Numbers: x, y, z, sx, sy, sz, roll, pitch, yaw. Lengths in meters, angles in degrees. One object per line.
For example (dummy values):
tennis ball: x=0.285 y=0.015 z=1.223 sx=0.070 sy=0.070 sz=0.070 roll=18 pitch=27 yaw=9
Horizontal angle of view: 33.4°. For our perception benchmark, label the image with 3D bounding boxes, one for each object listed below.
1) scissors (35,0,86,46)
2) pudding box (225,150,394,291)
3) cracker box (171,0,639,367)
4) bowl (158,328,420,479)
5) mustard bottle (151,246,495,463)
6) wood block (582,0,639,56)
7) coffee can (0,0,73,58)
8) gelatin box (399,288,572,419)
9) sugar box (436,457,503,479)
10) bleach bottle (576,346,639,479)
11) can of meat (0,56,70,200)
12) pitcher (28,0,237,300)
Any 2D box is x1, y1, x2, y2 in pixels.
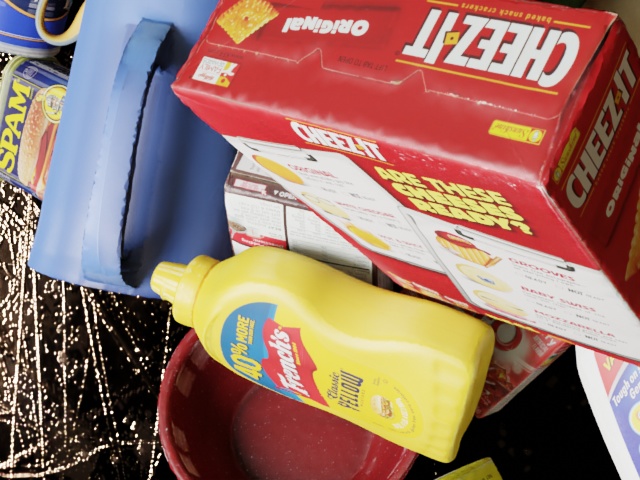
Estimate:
scissors: x=-0.112 y=-0.199 z=0.745 sx=0.202 sy=0.016 sz=0.096 roll=-42 pitch=106 yaw=7
pudding box: x=-0.004 y=0.001 z=0.611 sx=0.090 sy=0.039 sz=0.113 roll=13 pitch=147 yaw=13
cracker box: x=0.068 y=-0.025 z=0.448 sx=0.164 sy=0.213 sz=0.072 roll=18 pitch=77 yaw=36
bowl: x=-0.014 y=0.106 z=0.645 sx=0.162 sy=0.162 sz=0.055 roll=43 pitch=160 yaw=26
mustard bottle: x=-0.005 y=0.052 z=0.583 sx=0.192 sy=0.058 sz=0.096 roll=20 pitch=142 yaw=15
wood block: x=0.094 y=-0.097 z=0.560 sx=0.207 sy=0.090 sz=0.090 roll=-6 pitch=90 yaw=36
coffee can: x=-0.221 y=-0.217 z=0.776 sx=0.103 sy=0.102 sz=0.140 roll=33 pitch=112 yaw=30
gelatin box: x=0.092 y=0.044 z=0.608 sx=0.073 sy=0.030 sz=0.089 roll=-49 pitch=66 yaw=28
sugar box: x=0.025 y=0.193 z=0.631 sx=0.176 sy=0.093 sz=0.048 roll=-41 pitch=71 yaw=32
bleach bottle: x=0.177 y=0.082 z=0.531 sx=0.103 sy=0.067 sz=0.251 roll=-40 pitch=68 yaw=31
can of meat: x=-0.195 y=-0.078 z=0.796 sx=0.084 sy=0.057 sz=0.102 roll=26 pitch=108 yaw=29
pitcher: x=-0.101 y=-0.085 z=0.671 sx=0.149 sy=0.144 sz=0.243 roll=16 pitch=98 yaw=48
